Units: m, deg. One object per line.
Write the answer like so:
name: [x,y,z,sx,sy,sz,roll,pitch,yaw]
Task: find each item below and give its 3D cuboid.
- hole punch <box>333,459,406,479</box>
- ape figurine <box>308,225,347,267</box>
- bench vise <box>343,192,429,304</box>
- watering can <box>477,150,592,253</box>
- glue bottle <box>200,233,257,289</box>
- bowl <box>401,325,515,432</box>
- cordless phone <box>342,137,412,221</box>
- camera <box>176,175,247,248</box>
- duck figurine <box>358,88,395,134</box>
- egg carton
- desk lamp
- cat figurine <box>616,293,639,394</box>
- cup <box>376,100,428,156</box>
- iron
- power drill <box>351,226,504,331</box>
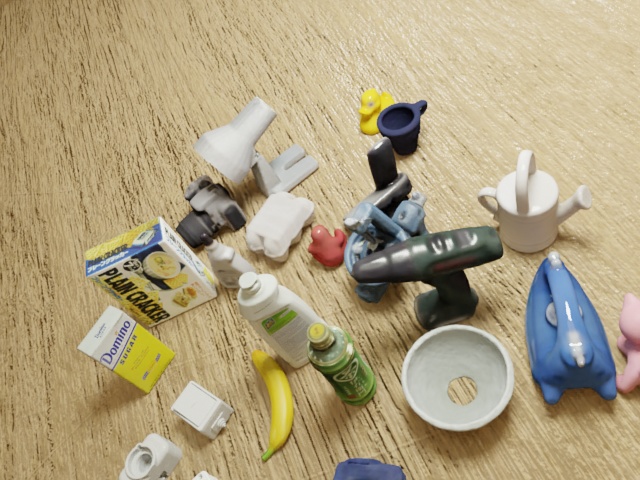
hole punch: [0.065,0.367,0.826,0.108,0.091,0.101,-4,56,19]
ape figurine: [0.010,0.004,1.100,0.077,0.092,0.076,-16,53,11]
bench vise: [0.104,-0.018,0.997,0.121,0.220,0.207,8,60,26]
watering can: [0.353,-0.072,0.954,0.172,0.194,0.101,-11,54,14]
glue bottle: [-0.184,0.038,1.100,0.078,0.173,0.037,-2,56,20]
bowl: [0.213,0.220,0.882,0.167,0.075,0.167,-10,54,15]
cordless phone: [0.097,-0.102,1.081,0.148,0.185,0.093,-42,52,-10]
camera: [-0.256,-0.060,1.243,0.137,0.101,0.142,-43,53,-11]
duck figurine: [0.121,-0.299,1.273,0.077,0.086,0.105,26,69,33]
egg carton: [-0.082,-0.030,1.174,0.107,0.070,0.150,19,66,31]
desk lamp: [-0.136,-0.186,1.212,0.203,0.214,0.117,-39,52,-8]
cat figurine: [0.458,0.145,0.811,0.067,0.118,0.128,2,58,23]
cup: [0.181,-0.232,1.197,0.118,0.095,0.091,-37,52,-6]
iron: [0.364,0.106,0.860,0.118,0.142,0.258,-10,54,15]
power drill: [0.181,0.062,0.919,0.229,0.209,0.075,-21,52,6]
